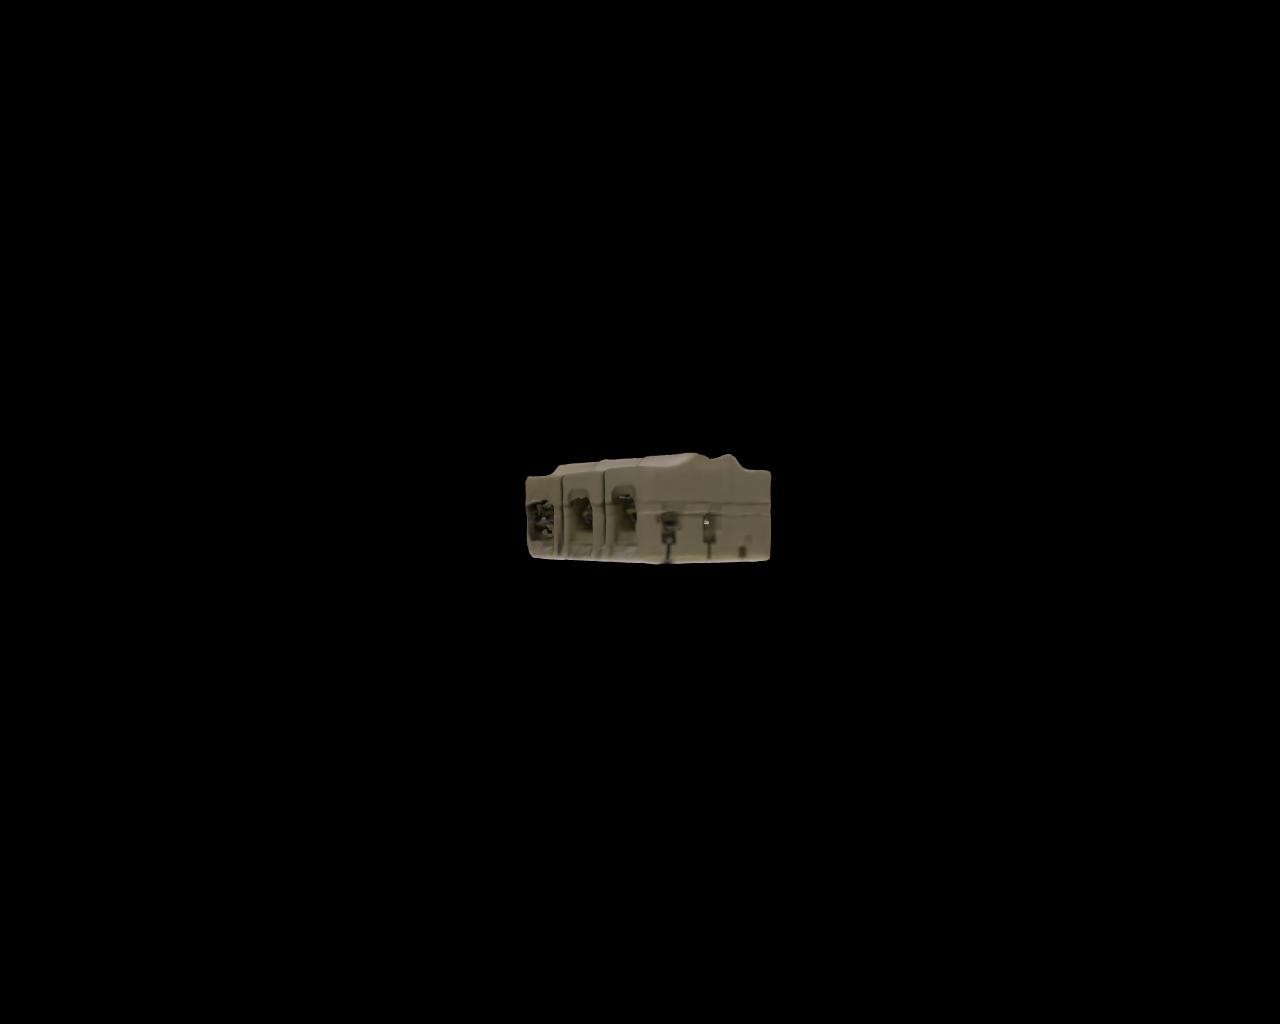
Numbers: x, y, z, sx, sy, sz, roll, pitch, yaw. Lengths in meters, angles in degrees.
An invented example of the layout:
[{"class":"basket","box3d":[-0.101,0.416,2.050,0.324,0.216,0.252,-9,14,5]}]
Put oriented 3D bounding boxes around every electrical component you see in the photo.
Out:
[{"class":"electrical component","box3d":[0.001,-0.003,0.650,0.089,0.061,0.150,0,0,-32]}]
